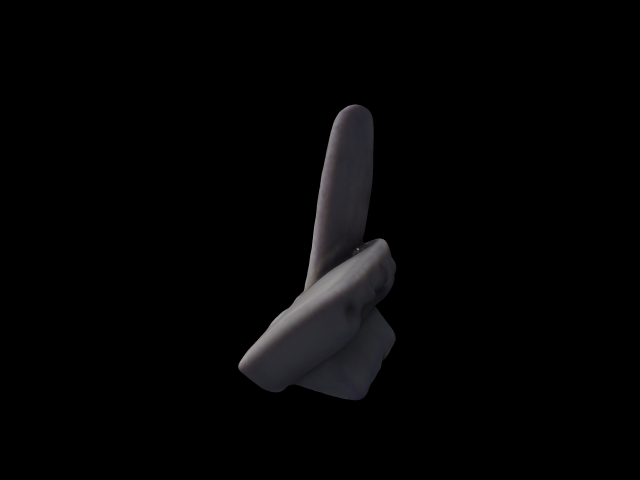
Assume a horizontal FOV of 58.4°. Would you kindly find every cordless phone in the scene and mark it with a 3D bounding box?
[{"bbox_3d":[0.004,0.001,0.400,0.094,0.185,0.148,4,15,14],"label":"cordless phone"}]
